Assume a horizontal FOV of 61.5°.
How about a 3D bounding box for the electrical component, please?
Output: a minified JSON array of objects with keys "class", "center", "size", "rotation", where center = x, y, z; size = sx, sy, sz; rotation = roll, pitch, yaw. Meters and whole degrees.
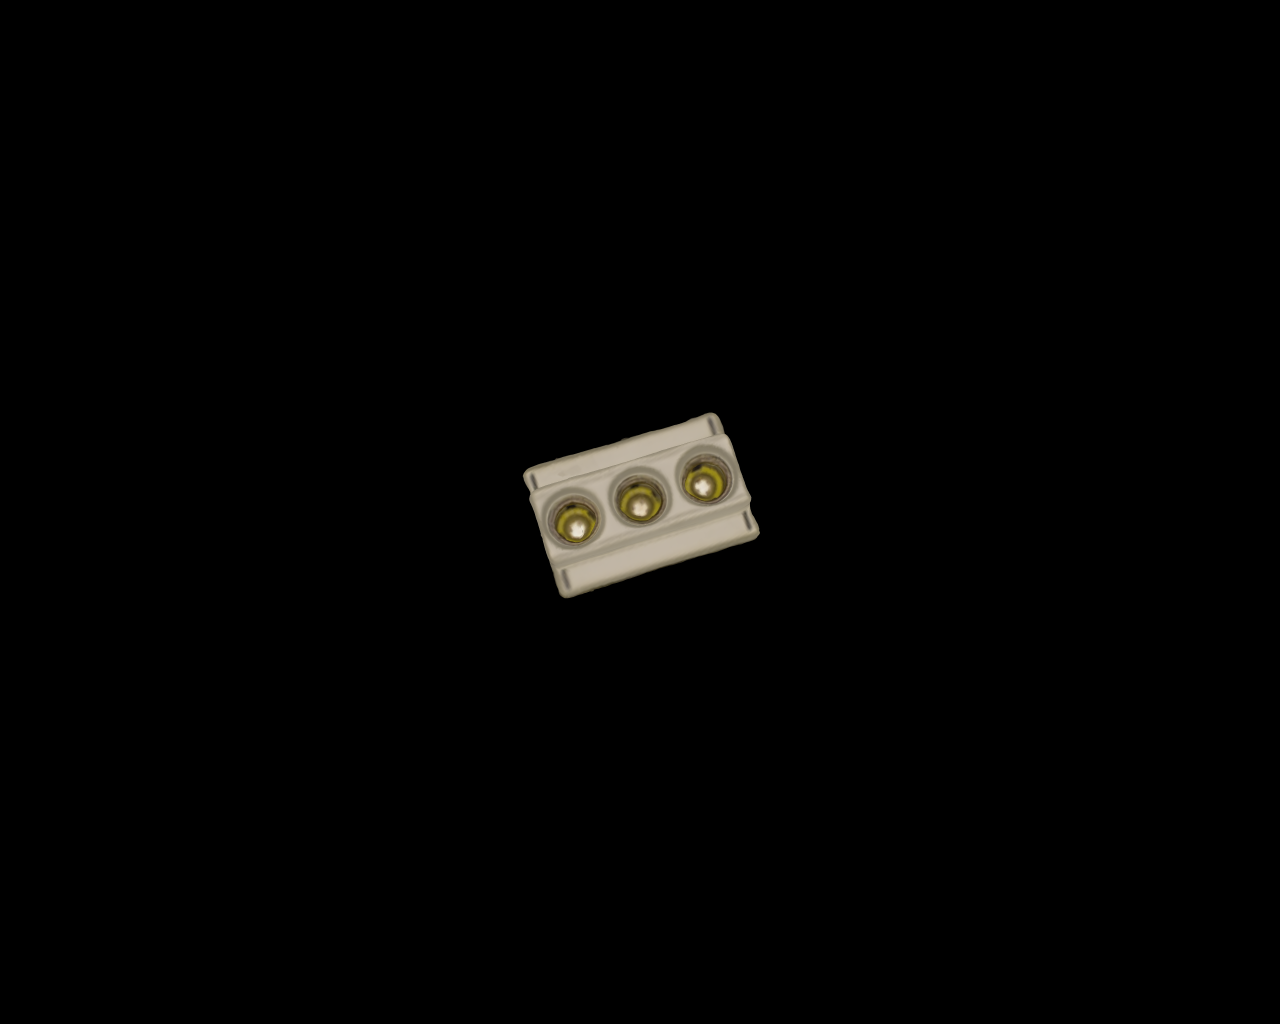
[{"class":"electrical component","center":[0.001,-0.003,0.650],"size":[0.121,0.079,0.063],"rotation":[-18,-11,-4]}]
